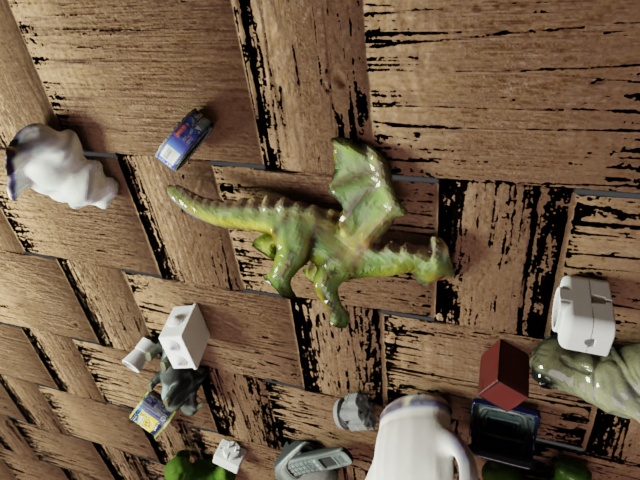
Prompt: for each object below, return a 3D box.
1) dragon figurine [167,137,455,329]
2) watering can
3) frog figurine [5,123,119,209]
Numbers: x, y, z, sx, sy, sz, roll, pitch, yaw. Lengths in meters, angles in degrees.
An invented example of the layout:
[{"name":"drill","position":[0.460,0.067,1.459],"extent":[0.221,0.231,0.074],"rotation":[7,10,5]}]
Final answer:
[{"name":"dragon figurine","position":[0.002,-0.036,0.709],"extent":[0.409,0.124,0.239],"rotation":[33,114,-5]},{"name":"watering can","position":[0.128,0.393,0.877],"extent":[0.103,0.230,0.342],"rotation":[32,134,-21]},{"name":"frog figurine","position":[-0.405,-0.115,0.823],"extent":[0.159,0.125,0.134],"rotation":[4,128,-27]}]
